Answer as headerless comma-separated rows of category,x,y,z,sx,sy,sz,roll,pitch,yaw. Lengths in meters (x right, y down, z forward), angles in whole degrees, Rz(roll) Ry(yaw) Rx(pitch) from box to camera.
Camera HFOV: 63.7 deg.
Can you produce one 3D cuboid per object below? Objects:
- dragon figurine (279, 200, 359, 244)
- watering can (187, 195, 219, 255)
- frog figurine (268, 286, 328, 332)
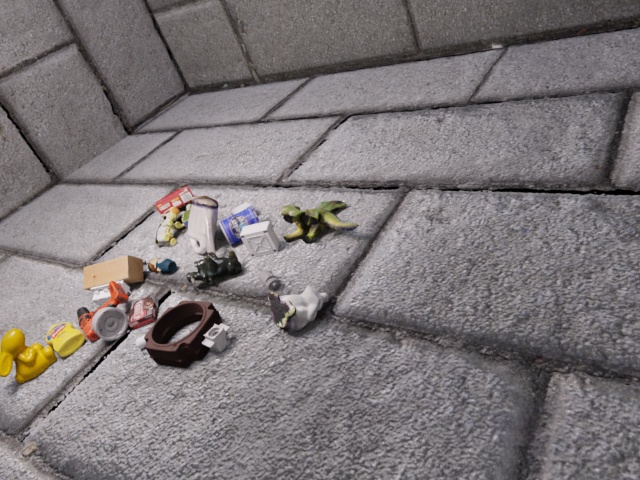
dragon figurine,0.006,-0.093,1.850,0.410,0.120,0.247,2,31,33
watering can,-0.435,-0.051,1.957,0.104,0.223,0.350,5,10,-30
frog figurine,-0.057,0.195,1.472,0.160,0.123,0.137,-1,1,-44
